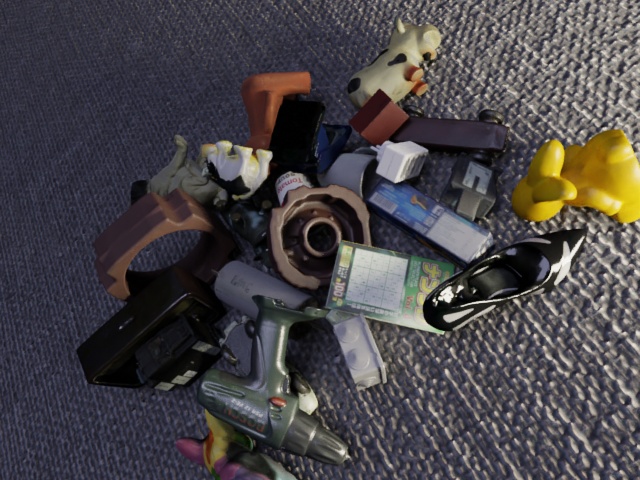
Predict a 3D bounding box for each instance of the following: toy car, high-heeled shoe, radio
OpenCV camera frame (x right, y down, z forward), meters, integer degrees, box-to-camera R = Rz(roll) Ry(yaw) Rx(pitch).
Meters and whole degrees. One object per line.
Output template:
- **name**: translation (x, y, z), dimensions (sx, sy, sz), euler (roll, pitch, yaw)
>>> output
- **toy car**: translation (-0.086, 0.205, 0.850), dimensions (0.073, 0.056, 0.202), euler (-45, 62, -1)
- **high-heeled shoe**: translation (0.248, 0.040, 0.721), dimensions (0.249, 0.145, 0.086), euler (-39, 60, 7)
- **toy car**: translation (0.208, -0.169, 0.881), dimensions (0.202, 0.053, 0.089), euler (12, 78, 32)
- **radio**: translation (-0.284, 0.155, 0.920), dimensions (0.229, 0.131, 0.073), euler (-40, 59, 4)

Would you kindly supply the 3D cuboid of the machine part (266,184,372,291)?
- **machine part**: translation (-0.002, -0.003, 0.853), dimensions (0.179, 0.056, 0.179), euler (2, 81, -14)

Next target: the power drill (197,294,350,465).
- **power drill**: translation (-0.048, 0.190, 0.769), dimensions (0.232, 0.086, 0.207), euler (14, 89, 9)

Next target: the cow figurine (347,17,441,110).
- **cow figurine**: translation (0.132, -0.308, 0.960), dimensions (0.195, 0.085, 0.127), euler (-38, 64, 7)

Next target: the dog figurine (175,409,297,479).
- **dog figurine**: translation (-0.118, 0.337, 0.749), dimensions (0.219, 0.191, 0.108), euler (39, 95, 16)

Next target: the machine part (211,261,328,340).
- **machine part**: translation (-0.090, 0.096, 0.888), dimensions (0.244, 0.079, 0.079), euler (24, 80, 30)

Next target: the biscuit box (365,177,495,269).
- **biscuit box**: translation (0.167, -0.028, 0.834), dimensions (0.203, 0.062, 0.059), euler (36, 87, 32)

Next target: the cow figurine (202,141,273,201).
- **cow figurine**: translation (-0.156, -0.122, 0.943), dimensions (0.168, 0.068, 0.098), euler (18, 101, 50)

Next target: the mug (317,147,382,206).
- **mug**: translation (0.054, -0.118, 0.916), dimensions (0.107, 0.080, 0.109), euler (14, 67, 33)

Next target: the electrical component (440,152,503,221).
- **electrical component**: translation (0.223, -0.068, 0.800), dimensions (0.075, 0.047, 0.119), euler (22, 57, 2)

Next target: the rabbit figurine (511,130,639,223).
- **rabbit figurine**: translation (0.345, -0.071, 0.738), dimensions (0.173, 0.162, 0.122), euler (-21, 73, 35)

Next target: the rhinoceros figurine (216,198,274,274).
- **rhinoceros figurine**: translation (-0.109, -0.013, 0.929), dimensions (0.073, 0.111, 0.191), euler (-28, 42, -21)

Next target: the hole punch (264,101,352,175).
- **hole punch**: translation (-0.020, -0.166, 0.915), dimensions (0.142, 0.092, 0.115), euler (18, 89, 41)

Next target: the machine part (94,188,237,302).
- **machine part**: translation (-0.264, 0.021, 0.927), dimensions (0.201, 0.200, 0.087), euler (-42, 56, 3)

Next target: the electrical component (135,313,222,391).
- **electrical component**: translation (-0.235, 0.192, 0.893), dimensions (0.134, 0.114, 0.058), euler (-40, 57, 2)

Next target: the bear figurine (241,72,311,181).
- **bear figurine**: translation (-0.085, -0.208, 1.007), dimensions (0.132, 0.120, 0.195), euler (-8, 91, -23)

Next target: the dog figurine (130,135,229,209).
- **dog figurine**: translation (-0.276, -0.082, 1.048), dimensions (0.190, 0.121, 0.172), euler (-45, 54, 17)
